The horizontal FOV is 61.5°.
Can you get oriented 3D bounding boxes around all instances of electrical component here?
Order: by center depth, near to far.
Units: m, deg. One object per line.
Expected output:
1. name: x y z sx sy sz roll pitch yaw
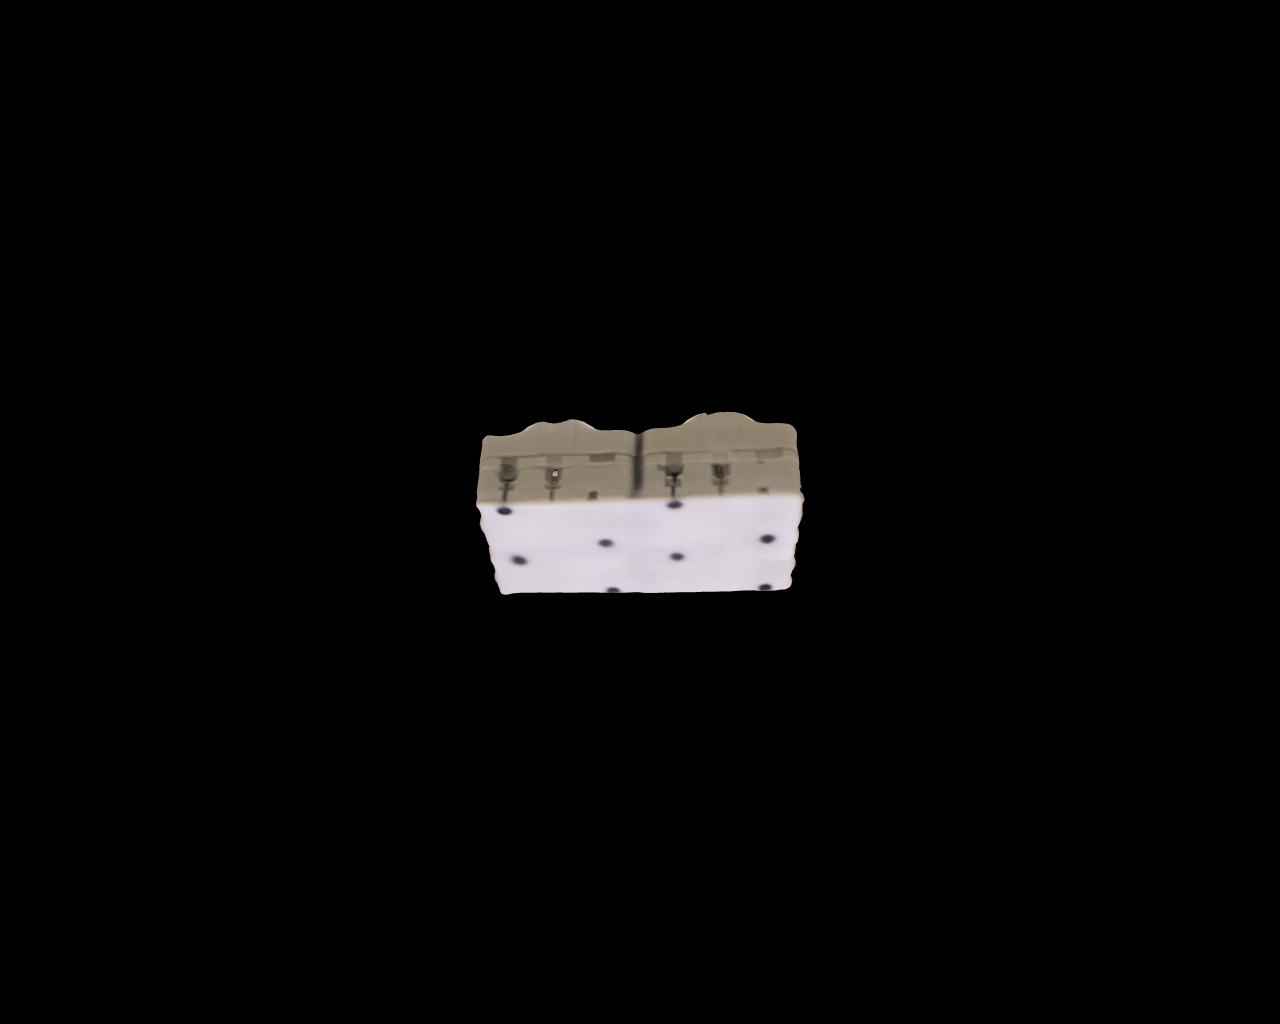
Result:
1. electrical component: 0.001 -0.003 0.650 0.186 0.060 0.105 -2 -35 2
